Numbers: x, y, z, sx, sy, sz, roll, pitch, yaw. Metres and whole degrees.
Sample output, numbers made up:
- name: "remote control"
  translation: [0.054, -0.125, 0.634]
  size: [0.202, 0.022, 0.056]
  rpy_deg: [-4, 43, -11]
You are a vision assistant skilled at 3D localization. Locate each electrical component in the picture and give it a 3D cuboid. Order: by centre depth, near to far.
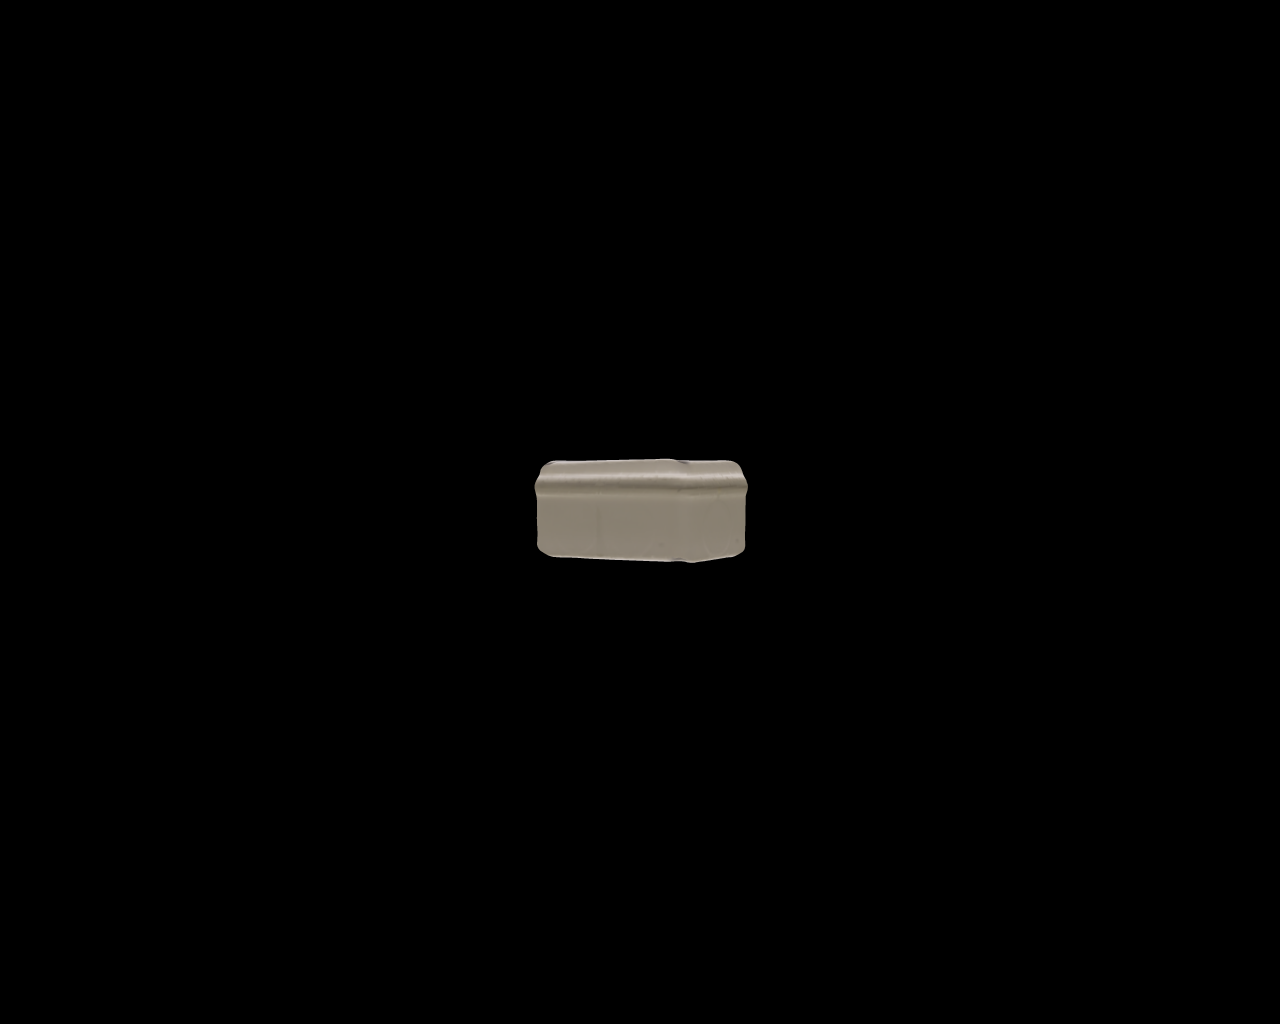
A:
- name: "electrical component"
  translation: [0.001, -0.003, 0.650]
  size: [0.113, 0.057, 0.078]
  rpy_deg: [1, 3, 34]
